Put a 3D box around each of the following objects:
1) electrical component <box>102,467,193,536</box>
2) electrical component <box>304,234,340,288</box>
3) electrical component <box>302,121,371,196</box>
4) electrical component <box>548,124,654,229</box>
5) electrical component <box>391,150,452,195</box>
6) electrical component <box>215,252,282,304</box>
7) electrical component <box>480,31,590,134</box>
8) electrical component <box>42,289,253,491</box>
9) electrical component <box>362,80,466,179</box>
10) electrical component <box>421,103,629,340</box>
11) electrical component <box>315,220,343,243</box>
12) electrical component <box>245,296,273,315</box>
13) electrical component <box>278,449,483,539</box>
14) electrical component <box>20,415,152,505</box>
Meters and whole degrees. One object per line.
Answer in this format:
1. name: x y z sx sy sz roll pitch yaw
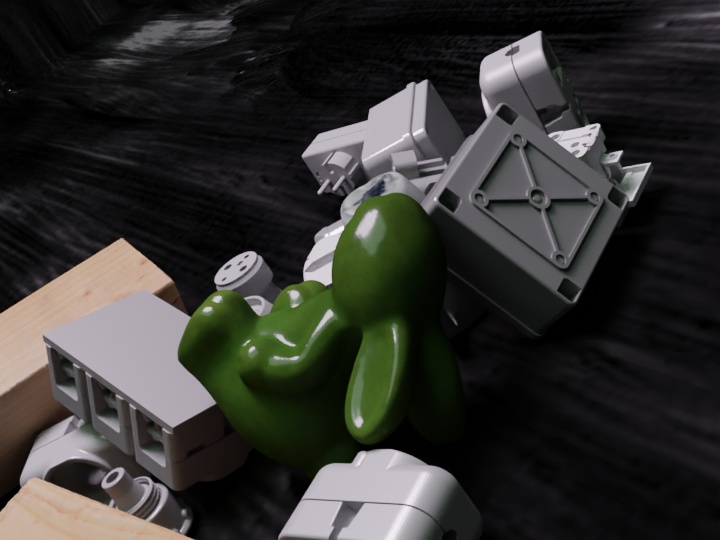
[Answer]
1. electrical component: -0.142 0.155 0.699 0.048 0.062 0.048 -27 27 15
2. electrical component: 0.000 0.000 0.822 0.079 0.043 0.077 -29 26 10
3. electrical component: -0.014 -0.095 0.996 0.083 0.047 0.075 -9 35 41
4. electrical component: 0.152 -0.063 0.733 0.081 0.063 0.042 -8 35 42
5. electrical component: 0.058 -0.055 0.821 0.057 0.078 0.058 -10 27 0
6. electrical component: -0.086 0.019 0.876 0.045 0.055 0.045 -27 27 15
7. electrical component: 0.132 -0.125 0.825 0.059 0.095 0.053 -23 28 22
8. electrical component: -0.139 0.082 0.752 0.150 0.061 0.089 26 39 37
9. electrical component: 0.049 -0.099 0.898 0.057 0.078 0.113 -27 27 21
10. electrical component: 0.099 -0.031 0.679 0.108 0.109 0.056 -55 2 -36
11. electrical component: -0.005 -0.029 0.888 0.061 0.035 0.035 -28 26 6
12. electrical component: -0.077 0.057 0.799 0.078 0.057 0.058 -16 31 32
13. electrical component: 0.013 0.134 0.565 0.095 0.053 0.059 -8 36 42
14. electrical component: -0.200 0.142 0.797 0.095 0.053 0.059 -27 27 14
